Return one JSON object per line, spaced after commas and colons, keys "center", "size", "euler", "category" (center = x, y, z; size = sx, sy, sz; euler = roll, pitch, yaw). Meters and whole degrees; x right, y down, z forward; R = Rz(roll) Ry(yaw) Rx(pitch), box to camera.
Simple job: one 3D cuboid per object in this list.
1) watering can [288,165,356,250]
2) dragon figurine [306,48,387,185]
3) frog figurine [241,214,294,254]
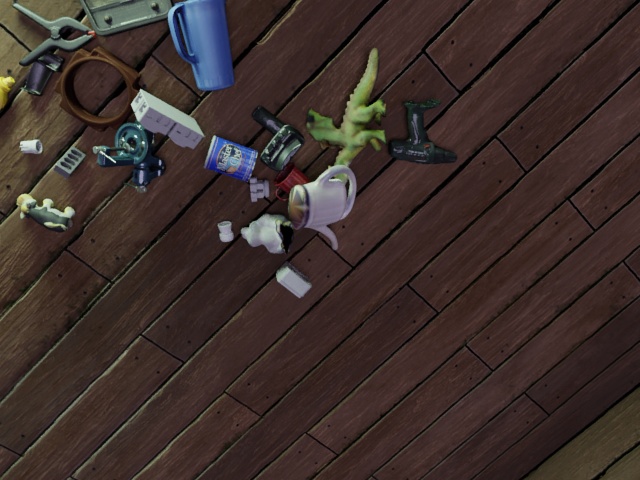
{"center": [0.005, -0.082, 1.624], "size": [0.225, 0.106, 0.339], "euler": [-11, 132, -27], "category": "watering can"}
{"center": [0.078, -0.366, 1.583], "size": [0.243, 0.124, 0.404], "euler": [-6, 111, 2], "category": "dragon figurine"}
{"center": [-0.171, -0.018, 1.688], "size": [0.159, 0.125, 0.135], "euler": [-2, 127, 31], "category": "frog figurine"}
